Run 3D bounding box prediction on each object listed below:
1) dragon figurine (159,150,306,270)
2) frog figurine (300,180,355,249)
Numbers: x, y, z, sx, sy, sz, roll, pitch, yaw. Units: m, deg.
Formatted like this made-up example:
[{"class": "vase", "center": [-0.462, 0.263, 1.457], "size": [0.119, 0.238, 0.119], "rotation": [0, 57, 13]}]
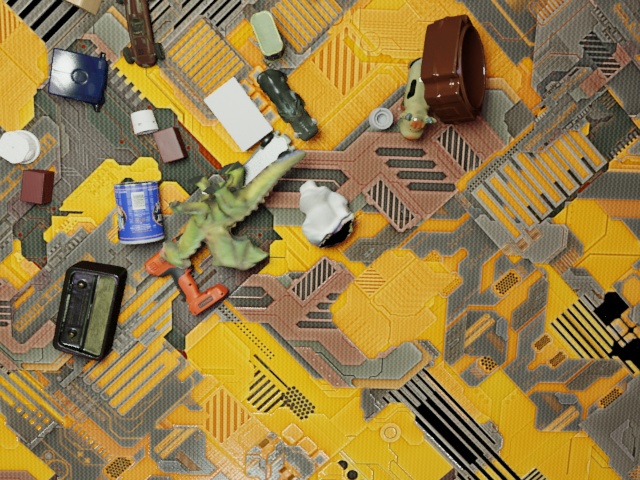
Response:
[{"class": "dragon figurine", "center": [-0.196, -0.044, 1.209], "size": [0.410, 0.124, 0.238], "rotation": [-18, 117, 1]}, {"class": "frog figurine", "center": [0.004, -0.063, 1.261], "size": [0.136, 0.122, 0.162], "rotation": [-50, 61, 15]}]
